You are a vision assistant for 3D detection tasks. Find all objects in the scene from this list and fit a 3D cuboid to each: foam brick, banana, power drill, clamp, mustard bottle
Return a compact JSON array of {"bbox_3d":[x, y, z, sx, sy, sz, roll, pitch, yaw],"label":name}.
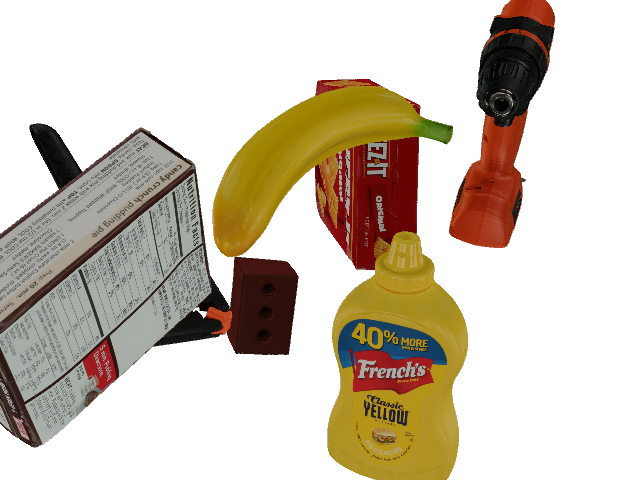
[{"bbox_3d":[-0.054,0.060,0.983,0.053,0.078,0.051,3,13,-14],"label":"foam brick"},{"bbox_3d":[-0.004,-0.053,0.635,0.070,0.037,0.197,32,46,31],"label":"banana"},{"bbox_3d":[0.150,-0.090,0.877,0.057,0.188,0.184,15,36,11],"label":"power drill"},{"bbox_3d":[-0.160,0.010,0.785,0.210,0.164,0.036,18,-19,-1],"label":"clamp"},{"bbox_3d":[0.056,0.082,0.765,0.096,0.192,0.058,11,28,19],"label":"mustard bottle"}]

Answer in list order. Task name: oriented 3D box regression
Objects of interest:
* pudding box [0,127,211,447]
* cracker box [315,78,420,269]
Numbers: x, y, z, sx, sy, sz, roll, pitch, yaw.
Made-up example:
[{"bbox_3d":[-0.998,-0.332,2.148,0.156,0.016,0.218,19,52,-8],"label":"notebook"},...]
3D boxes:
[{"bbox_3d":[-0.097,0.020,0.445,0.039,0.090,0.113,31,58,23],"label":"pudding box"},{"bbox_3d":[0.044,-0.077,1.124,0.072,0.164,0.214,-3,16,-9],"label":"cracker box"}]
